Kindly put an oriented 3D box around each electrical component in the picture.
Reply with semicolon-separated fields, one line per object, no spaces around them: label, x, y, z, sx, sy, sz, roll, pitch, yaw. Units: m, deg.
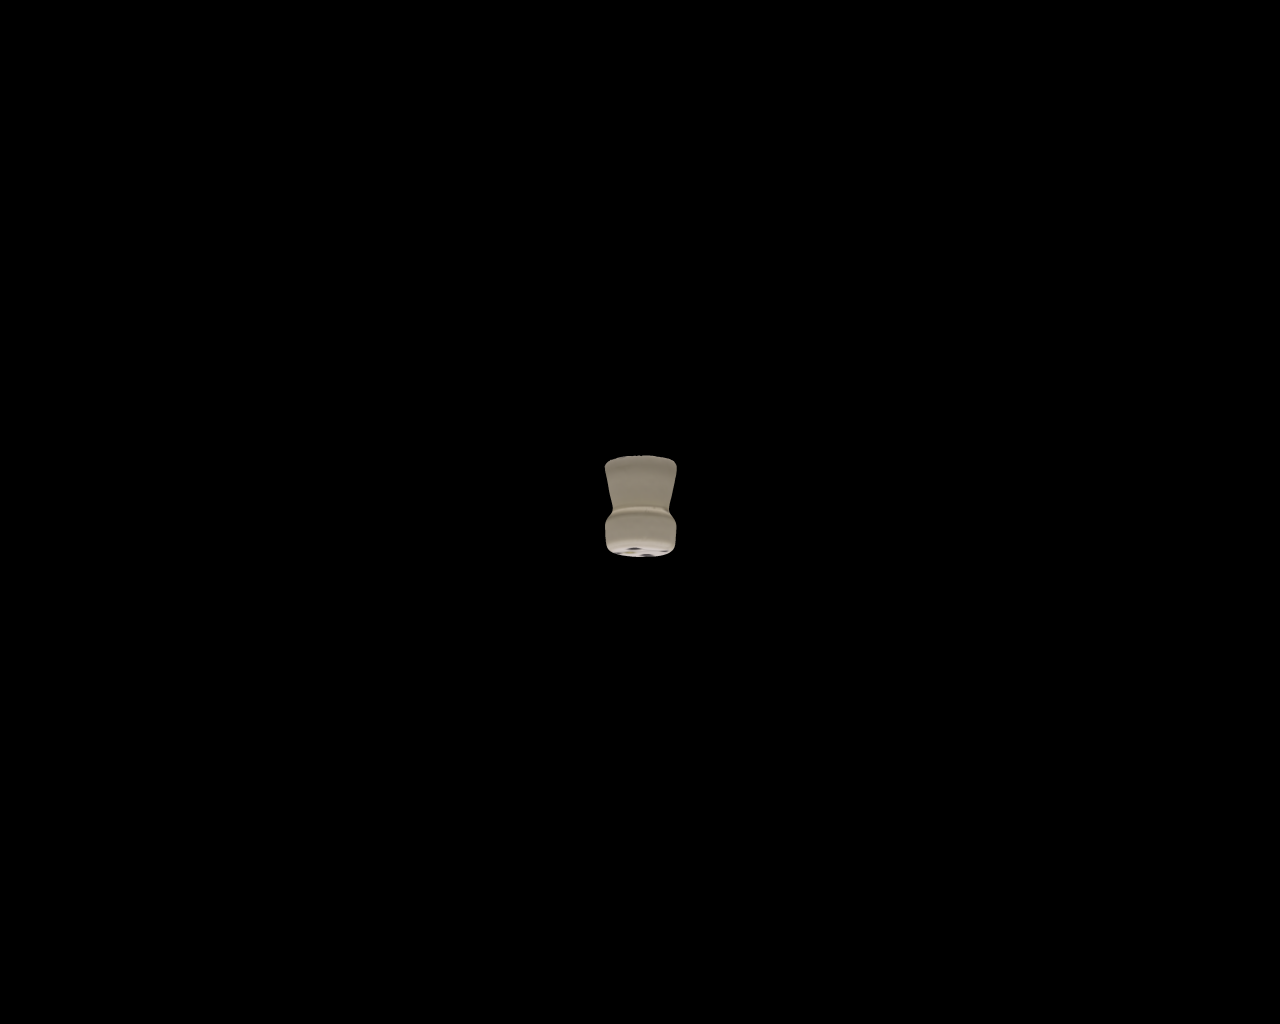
electrical component;0.001;-0.003;0.650;0.045;0.055;0.045;0;-12;0
